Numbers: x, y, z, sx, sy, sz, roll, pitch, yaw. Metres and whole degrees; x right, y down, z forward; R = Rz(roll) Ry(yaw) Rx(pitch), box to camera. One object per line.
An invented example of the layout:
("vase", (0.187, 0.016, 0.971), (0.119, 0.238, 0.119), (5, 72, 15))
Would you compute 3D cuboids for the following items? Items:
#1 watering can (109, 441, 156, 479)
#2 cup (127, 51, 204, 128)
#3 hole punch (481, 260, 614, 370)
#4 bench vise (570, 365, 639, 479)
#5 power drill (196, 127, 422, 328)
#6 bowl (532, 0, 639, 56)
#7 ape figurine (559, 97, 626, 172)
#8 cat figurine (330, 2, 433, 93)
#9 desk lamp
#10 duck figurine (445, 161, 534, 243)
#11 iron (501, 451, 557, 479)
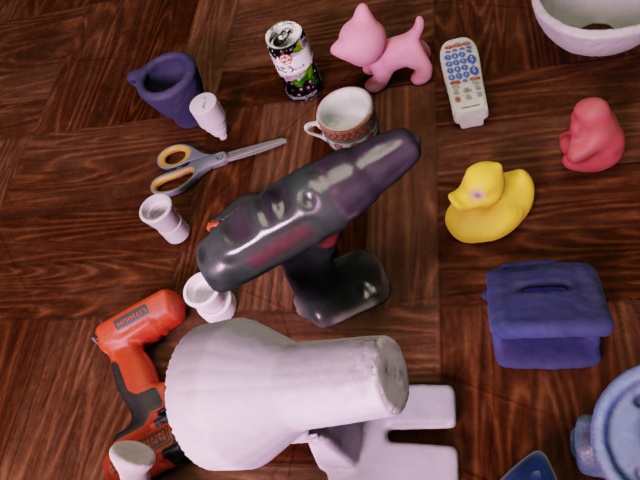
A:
("watering can", (-0.204, 0.258, 0.489), (0.100, 0.194, 0.173), (2, 61, 19))
("cup", (-0.217, -0.211, 0.839), (0.117, 0.095, 0.092), (8, 63, 22))
("hole punch", (0.209, 0.062, 0.540), (0.108, 0.091, 0.101), (-5, 58, 15))
("bench vise", (0.293, 0.129, 0.394), (0.207, 0.220, 0.121), (-12, 57, 11))
("power drill", (0.005, 0.002, 0.570), (0.229, 0.209, 0.075), (-25, 55, 2))
("bowl", (0.351, -0.286, 0.717), (0.167, 0.075, 0.167), (-8, 58, 13))
("ape figurine", (0.294, -0.120, 0.623), (0.076, 0.092, 0.078), (32, 73, 31))
("cat figurine", (0.081, -0.261, 0.761), (0.127, 0.118, 0.067), (-11, 57, 11))
("desk lamp", (0.006, 0.139, 0.483), (0.203, 0.214, 0.118), (-5, 58, 15))
("duck figurine", (0.183, -0.052, 0.621), (0.104, 0.086, 0.077), (-29, 55, -1))
("iron", (0.133, 0.266, 0.409), (0.118, 0.142, 0.258), (11, 64, 23))
